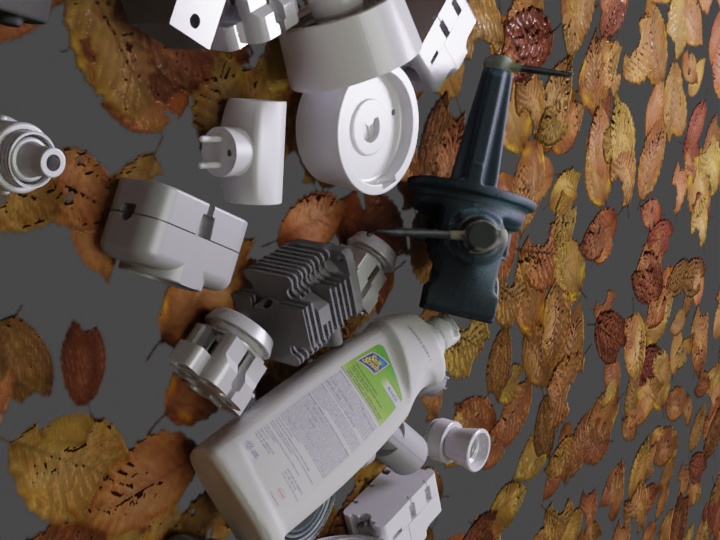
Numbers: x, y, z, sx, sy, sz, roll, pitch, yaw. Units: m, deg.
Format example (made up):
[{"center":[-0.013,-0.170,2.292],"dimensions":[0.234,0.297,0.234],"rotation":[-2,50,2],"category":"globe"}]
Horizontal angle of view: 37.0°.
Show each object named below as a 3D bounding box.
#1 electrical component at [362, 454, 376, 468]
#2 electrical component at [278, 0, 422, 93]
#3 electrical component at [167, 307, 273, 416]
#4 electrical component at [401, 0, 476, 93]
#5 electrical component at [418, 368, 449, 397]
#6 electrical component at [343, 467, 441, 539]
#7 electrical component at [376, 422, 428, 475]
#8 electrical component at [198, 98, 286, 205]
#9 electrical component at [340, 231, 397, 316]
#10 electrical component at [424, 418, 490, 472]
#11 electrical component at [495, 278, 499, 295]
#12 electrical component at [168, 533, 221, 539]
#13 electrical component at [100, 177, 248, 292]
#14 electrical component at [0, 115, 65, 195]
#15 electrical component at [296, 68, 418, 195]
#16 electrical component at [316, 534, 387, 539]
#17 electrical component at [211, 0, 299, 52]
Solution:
[{"center":[-0.015,0.166,0.962],"dimensions":[0.046,0.040,0.040],"rotation":[-31,122,-38],"category":"electrical component"},{"center":[-0.012,-0.185,0.825],"dimensions":[0.108,0.108,0.060],"rotation":[-41,123,-39],"category":"electrical component"},{"center":[-0.102,0.065,0.808],"dimensions":[0.057,0.058,0.078],"rotation":[-58,138,-21],"category":"electrical component"},{"center":[0.060,-0.205,0.957],"dimensions":[0.055,0.050,0.089],"rotation":[51,59,-45],"category":"electrical component"},{"center":[0.062,0.104,1.048],"dimensions":[0.046,0.040,0.040],"rotation":[25,78,-59],"category":"electrical component"},{"center":[0.033,0.234,1.031],"dimensions":[0.089,0.050,0.055],"rotation":[-38,127,-41],"category":"electrical component"},{"center":[0.027,0.158,1.011],"dimensions":[0.081,0.043,0.043],"rotation":[46,62,-48],"category":"electrical component"},{"center":[-0.090,-0.088,0.795],"dimensions":[0.079,0.043,0.077],"rotation":[-9,106,-51],"category":"electrical component"},{"center":[0.000,0.000,0.935],"dimensions":[0.055,0.048,0.066],"rotation":[-56,138,-17],"category":"electrical component"},{"center":[0.099,0.178,1.100],"dimensions":[0.045,0.055,0.045],"rotation":[-17,112,-50],"category":"electrical component"},{"center":[0.103,0.018,1.065],"dimensions":[0.045,0.055,0.045],"rotation":[-17,112,-50],"category":"electrical component"},{"center":[-0.130,0.253,0.819],"dimensions":[0.059,0.054,0.095],"rotation":[30,75,-52],"category":"electrical component"},{"center":[-0.130,-0.021,0.751],"dimensions":[0.095,0.054,0.059],"rotation":[25,79,-52],"category":"electrical component"},{"center":[-0.201,-0.066,0.639],"dimensions":[0.048,0.062,0.048],"rotation":[-17,112,-49],"category":"electrical component"},{"center":[-0.007,-0.118,0.882],"dimensions":[0.108,0.060,0.108],"rotation":[-17,112,-50],"category":"electrical component"},{"center":[-0.009,0.273,0.950],"dimensions":[0.099,0.099,0.064],"rotation":[-8,99,-52],"category":"electrical component"},{"center":[-0.081,-0.199,0.769],"dimensions":[0.078,0.058,0.057],"rotation":[-42,133,-39],"category":"electrical component"}]
